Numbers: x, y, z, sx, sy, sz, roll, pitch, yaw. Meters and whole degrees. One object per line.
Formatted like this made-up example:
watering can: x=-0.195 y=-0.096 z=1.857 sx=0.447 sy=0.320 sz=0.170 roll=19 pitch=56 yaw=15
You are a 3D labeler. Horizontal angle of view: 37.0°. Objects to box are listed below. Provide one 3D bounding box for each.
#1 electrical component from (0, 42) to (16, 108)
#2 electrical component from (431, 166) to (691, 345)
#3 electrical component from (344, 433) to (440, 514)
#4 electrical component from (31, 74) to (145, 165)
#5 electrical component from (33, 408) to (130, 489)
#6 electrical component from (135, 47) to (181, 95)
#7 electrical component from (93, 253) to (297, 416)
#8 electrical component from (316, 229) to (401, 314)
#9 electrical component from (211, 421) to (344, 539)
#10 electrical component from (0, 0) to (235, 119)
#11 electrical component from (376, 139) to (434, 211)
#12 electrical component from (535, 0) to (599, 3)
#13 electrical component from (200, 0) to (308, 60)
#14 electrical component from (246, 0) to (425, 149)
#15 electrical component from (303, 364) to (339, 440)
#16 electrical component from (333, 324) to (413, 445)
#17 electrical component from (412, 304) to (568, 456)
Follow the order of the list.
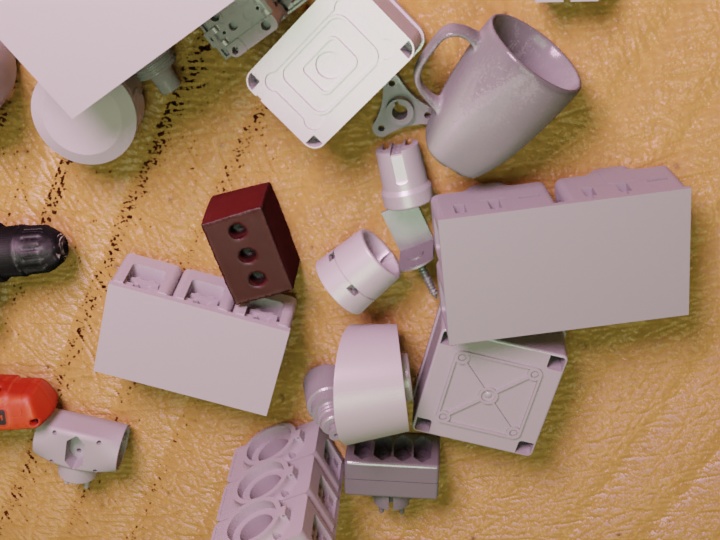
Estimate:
electrical component: x=-0.311 y=-0.151 z=0.809 sx=0.099 sy=0.064 sz=0.099 roll=2 pitch=118 yaw=4
electrical component: x=0.153 y=-0.014 z=0.832 sx=0.186 sy=0.060 sz=0.105 roll=-7 pitch=116 yaw=0
electrical component: x=0.029 y=0.191 z=0.973 sx=0.083 sy=0.047 sz=0.075 roll=2 pitch=118 yaw=4
electrical component: x=-0.205 y=-0.125 z=0.821 sx=0.080 sy=0.051 sz=0.080 roll=2 pitch=118 yaw=4
electrical component: x=-0.257 y=0.169 z=0.989 sx=0.077 sy=0.043 sz=0.079 roll=13 pitch=119 yaw=-2
electrical component: x=-0.158 y=-0.161 z=0.803 sx=0.048 sy=0.048 sz=0.062 roll=-22 pitch=121 yaw=16
electrical component: x=-0.137 y=0.052 z=0.905 sx=0.150 sy=0.061 sz=0.089 roll=15 pitch=119 yaw=-3
electrical component: x=0.000 y=0.000 z=0.870 sx=0.047 sy=0.055 sz=0.055 roll=-39 pitch=108 yaw=18
electrical component: x=-0.071 y=0.204 z=0.930 sx=0.089 sy=0.150 sz=0.061 roll=-21 pitch=116 yaw=16
electrical component: x=-0.152 y=-0.199 z=0.709 sx=0.186 sy=0.060 sz=0.105 roll=-29 pitch=115 yaw=23
electrical component: x=0.034 y=-0.074 z=0.835 sx=0.040 sy=0.040 sz=0.046 roll=-10 pitch=111 yaw=10
electrical component: x=0.143 y=-0.219 z=0.744 sx=0.066 sy=0.048 sz=0.055 roll=0 pitch=126 yaw=5
electrical component: x=-0.080 y=-0.186 z=0.771 sx=0.081 sy=0.063 sz=0.042 roll=-32 pitch=112 yaw=20
electrical component: x=-0.017 y=-0.154 z=0.781 sx=0.078 sy=0.057 sz=0.113 roll=44 pitch=114 yaw=-9
electrical component: x=-0.026 y=0.115 z=0.924 sx=0.040 sy=0.078 sz=0.040 roll=-5 pitch=124 yaw=-7
electrical component: x=0.010 y=0.093 z=0.894 sx=0.064 sy=0.099 sz=0.099 roll=-7 pitch=118 yaw=2
electrical component: x=0.107 y=0.090 z=0.907 sx=0.109 sy=0.056 sz=0.108 roll=13 pitch=119 yaw=-2
